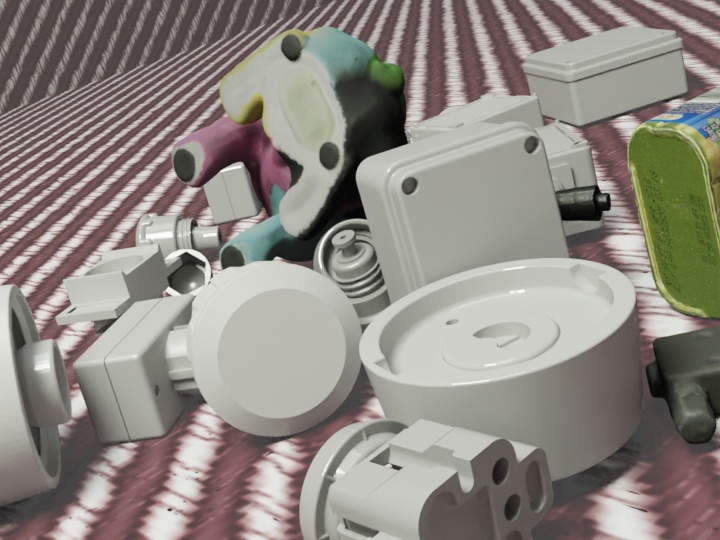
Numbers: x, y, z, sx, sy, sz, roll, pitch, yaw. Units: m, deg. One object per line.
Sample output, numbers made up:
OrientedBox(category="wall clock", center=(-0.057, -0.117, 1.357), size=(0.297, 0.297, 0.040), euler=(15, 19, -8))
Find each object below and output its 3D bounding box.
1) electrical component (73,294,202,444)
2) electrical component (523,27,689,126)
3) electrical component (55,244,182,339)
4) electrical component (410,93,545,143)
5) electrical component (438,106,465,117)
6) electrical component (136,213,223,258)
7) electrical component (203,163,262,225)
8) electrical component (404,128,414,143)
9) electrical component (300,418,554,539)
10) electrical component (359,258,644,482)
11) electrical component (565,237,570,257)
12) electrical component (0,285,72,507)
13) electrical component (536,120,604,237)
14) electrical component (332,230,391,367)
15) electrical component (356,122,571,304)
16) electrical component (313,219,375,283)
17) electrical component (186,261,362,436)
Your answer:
OrientedBox(category="electrical component", center=(-0.095, 0.048, 0.568), size=(0.076, 0.047, 0.083), euler=(-9, 19, 15))
OrientedBox(category="electrical component", center=(0.216, -0.173, 0.956), size=(0.109, 0.056, 0.108), euler=(-18, 18, -8))
OrientedBox(category="electrical component", center=(-0.139, 0.024, 0.648), size=(0.042, 0.063, 0.081), euler=(-9, 19, 23))
OrientedBox(category="electrical component", center=(0.097, -0.094, 0.809), size=(0.096, 0.061, 0.062), euler=(-24, 20, -26))
OrientedBox(category="electrical component", center=(0.084, -0.106, 0.884), size=(0.079, 0.044, 0.077), euler=(-24, 19, -24))
OrientedBox(category="electrical component", center=(-0.136, -0.021, 0.815), size=(0.062, 0.048, 0.048), euler=(-6, 19, 6))
OrientedBox(category="electrical component", center=(-0.092, -0.078, 0.943), size=(0.077, 0.047, 0.065), euler=(-12, 19, 7))
OrientedBox(category="electrical component", center=(0.016, -0.088, 0.855), size=(0.064, 0.042, 0.081), euler=(-39, 18, 5))
OrientedBox(category="electrical component", center=(0.017, 0.081, 0.357), size=(0.057, 0.058, 0.078), euler=(8, 29, 45))
OrientedBox(category="electrical component", center=(0.059, 0.044, 0.424), size=(0.108, 0.060, 0.108), euler=(-14, 19, 5))
OrientedBox(category="electrical component", center=(0.077, -0.004, 0.589), size=(0.081, 0.042, 0.063), euler=(-17, 21, -1))
OrientedBox(category="electrical component", center=(-0.171, 0.058, 0.507), size=(0.060, 0.108, 0.108), euler=(-12, 17, -9))
OrientedBox(category="electrical component", center=(0.109, -0.048, 0.660), size=(0.062, 0.061, 0.096), euler=(-15, 18, 2))
OrientedBox(category="electrical component", center=(0.006, 0.015, 0.542), size=(0.040, 0.078, 0.040), euler=(-18, 31, 11))
OrientedBox(category="electrical component", center=(0.053, -0.007, 0.499), size=(0.078, 0.113, 0.057), euler=(-19, 15, -12))
OrientedBox(category="electrical component", center=(0.000, 0.000, 0.596), size=(0.048, 0.066, 0.055), euler=(-16, -16, -1))
OrientedBox(category="electrical component", center=(-0.043, 0.035, 0.512), size=(0.080, 0.080, 0.051), euler=(-20, 13, -15))
